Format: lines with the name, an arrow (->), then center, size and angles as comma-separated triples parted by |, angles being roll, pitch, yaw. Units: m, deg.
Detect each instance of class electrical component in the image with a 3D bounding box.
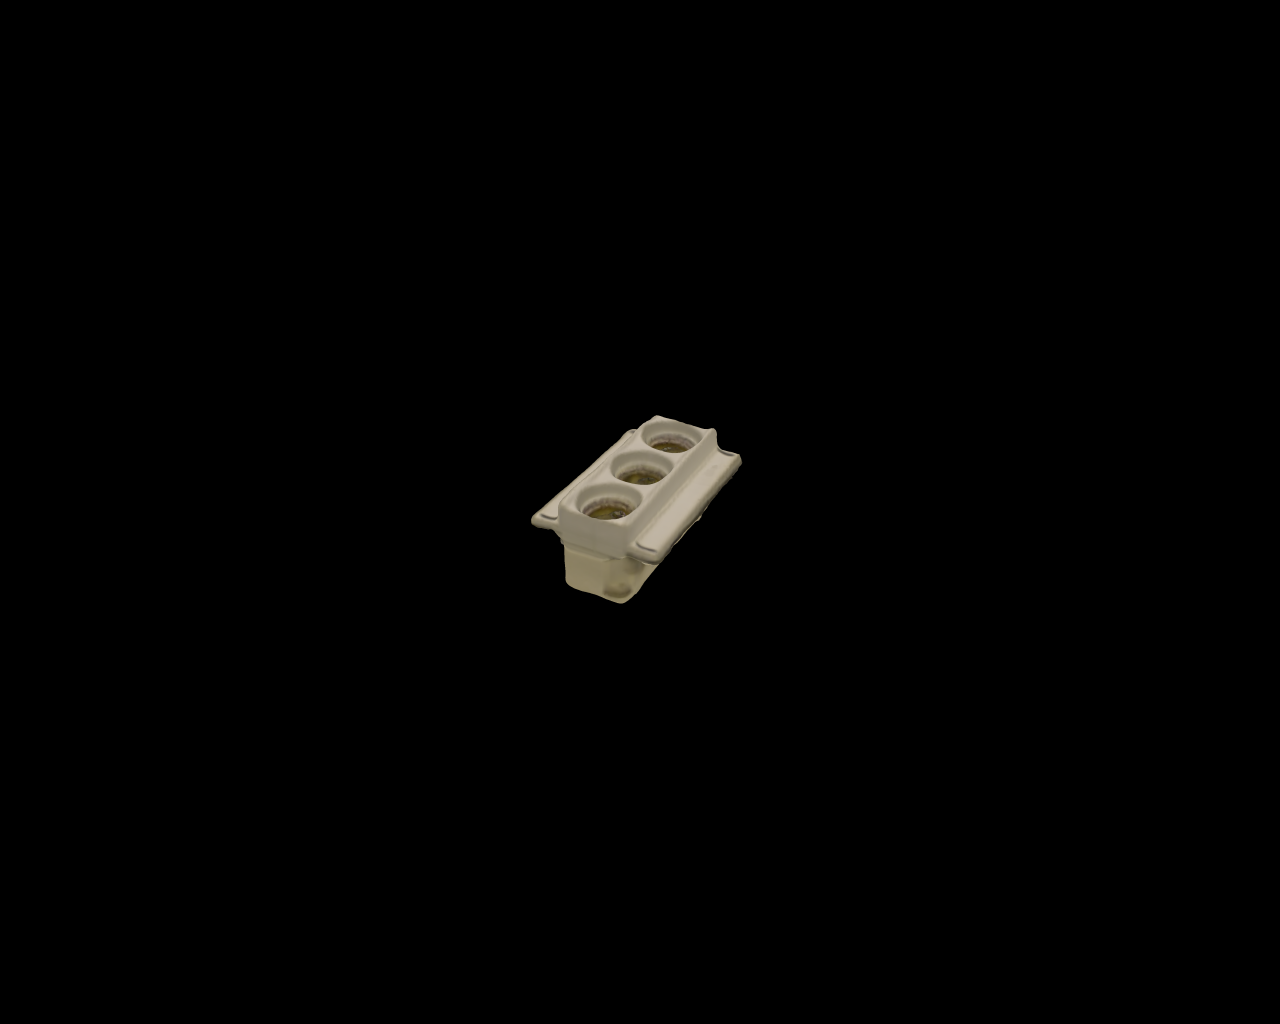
electrical component -> 0.001, -0.003, 0.650 | 0.079, 0.063, 0.121 | 16, 37, 22
